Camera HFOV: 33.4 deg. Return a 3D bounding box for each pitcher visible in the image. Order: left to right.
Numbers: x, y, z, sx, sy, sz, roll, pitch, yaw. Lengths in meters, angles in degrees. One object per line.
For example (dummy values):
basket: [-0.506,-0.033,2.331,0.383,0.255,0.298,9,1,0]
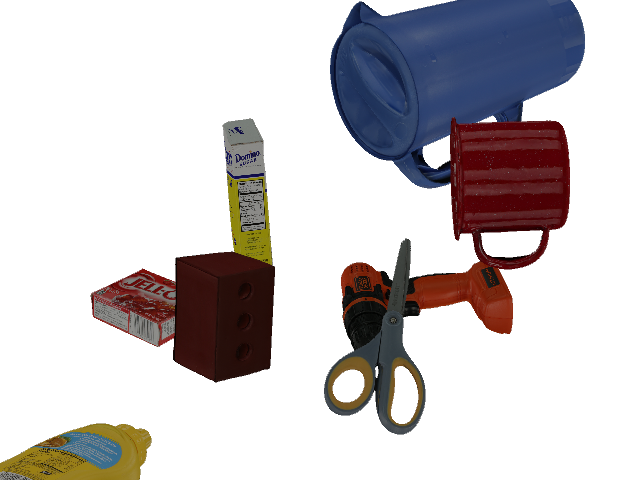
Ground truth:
pitcher: [0.144,-0.164,1.045,0.242,0.149,0.145,-22,46,-29]

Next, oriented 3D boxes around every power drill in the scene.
power drill: [0.117,0.076,1.204,0.187,0.057,0.184,-3,28,-2]

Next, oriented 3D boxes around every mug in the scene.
mug: [0.140,-0.036,0.794,0.081,0.117,0.093,-2,-17,5]

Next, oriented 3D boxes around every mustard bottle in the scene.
mustard bottle: [-0.202,0.191,0.854,0.096,0.058,0.191,6,15,29]

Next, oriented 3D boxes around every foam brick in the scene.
foam brick: [-0.068,0.052,0.754,0.052,0.078,0.051,-9,17,-41]

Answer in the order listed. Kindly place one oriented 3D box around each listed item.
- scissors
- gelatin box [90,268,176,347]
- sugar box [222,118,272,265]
scissors: [0.046,0.082,0.955,0.096,0.202,0.016,-3,-37,-4]
gelatin box: [-0.164,0.062,1.027,0.089,0.030,0.073,20,29,29]
sugar box: [-0.091,-0.052,1.318,0.048,0.176,0.093,-10,24,-8]
